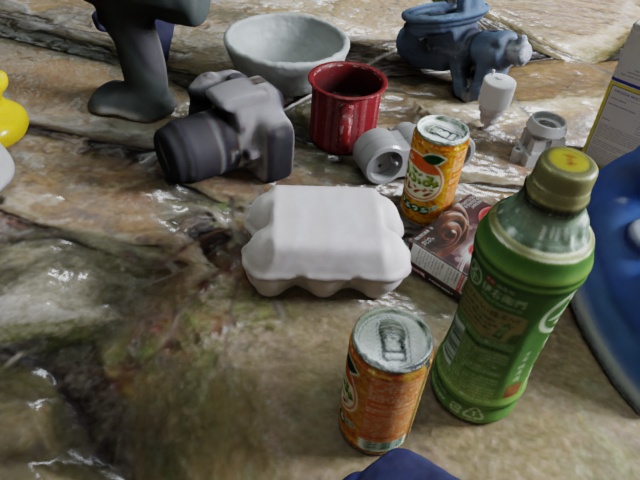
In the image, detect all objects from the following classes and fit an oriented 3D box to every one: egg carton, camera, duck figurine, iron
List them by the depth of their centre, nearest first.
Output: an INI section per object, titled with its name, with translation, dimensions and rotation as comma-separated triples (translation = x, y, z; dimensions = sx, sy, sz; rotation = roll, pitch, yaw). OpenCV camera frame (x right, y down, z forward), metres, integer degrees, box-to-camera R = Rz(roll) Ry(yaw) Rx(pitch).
[iron]
translation = 0.292, 0.006, 0.494
dimensions = 0.118, 0.141, 0.258
rotation = 12, 43, 7
[egg carton]
translation = 0.005, 0.002, 0.523
dimensions = 0.150, 0.069, 0.107
rotation = 0, 43, -5
[camera]
translation = -0.115, -0.126, 0.626
dimensions = 0.137, 0.101, 0.142
rotation = -24, 50, -28
[duck figurine]
translation = -0.380, -0.150, 0.636
dimensions = 0.077, 0.086, 0.105
rotation = 15, 44, 11

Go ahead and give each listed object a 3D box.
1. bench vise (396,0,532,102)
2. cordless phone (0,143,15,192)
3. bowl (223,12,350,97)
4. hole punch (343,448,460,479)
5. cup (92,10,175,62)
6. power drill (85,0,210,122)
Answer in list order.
[bench vise]
translation = 0.206, -0.318, 0.777
dimensions = 0.207, 0.220, 0.122
rotation = 26, 47, 21
[cordless phone]
translation = -0.370, -0.098, 0.508
dimensions = 0.094, 0.185, 0.148
rotation = 15, 44, 11
[bowl]
translation = -0.045, -0.243, 0.779
dimensions = 0.167, 0.075, 0.167
rotation = 3, 43, -2
[hole punch]
translation = 0.041, 0.176, 0.323
dimensions = 0.109, 0.091, 0.100
rotation = -31, 53, -32
[cup]
translation = -0.250, -0.285, 0.788
dimensions = 0.091, 0.095, 0.118
rotation = 36, 51, 29
[power drill]
translation = -0.240, -0.251, 0.669
dimensions = 0.229, 0.208, 0.075
rotation = 9, 43, 5
